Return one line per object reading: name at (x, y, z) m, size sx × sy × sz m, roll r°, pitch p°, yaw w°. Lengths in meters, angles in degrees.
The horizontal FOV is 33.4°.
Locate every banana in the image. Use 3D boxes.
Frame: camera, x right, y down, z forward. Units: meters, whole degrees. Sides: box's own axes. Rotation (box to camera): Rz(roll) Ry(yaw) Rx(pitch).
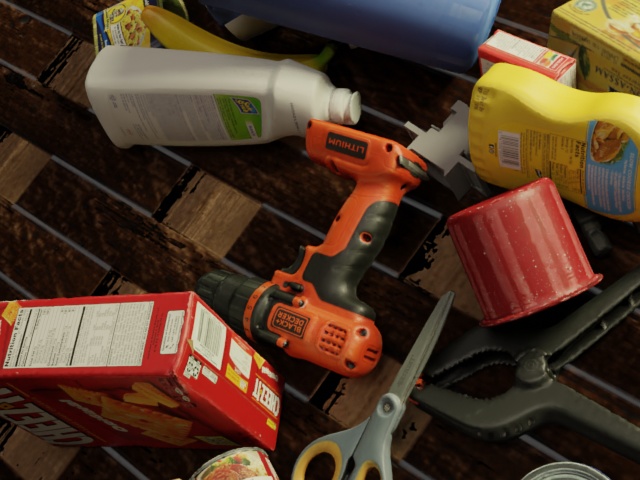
banana at (-0.073, -0.173, 0.989) m, size 0.198 × 0.070 × 0.037 m, roll 13°, pitch 41°, yaw 16°

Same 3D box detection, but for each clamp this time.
clamp at (0.161, 0.088, 0.762) m, size 0.210 × 0.036 × 0.164 m, roll -4°, pitch 54°, yaw 28°

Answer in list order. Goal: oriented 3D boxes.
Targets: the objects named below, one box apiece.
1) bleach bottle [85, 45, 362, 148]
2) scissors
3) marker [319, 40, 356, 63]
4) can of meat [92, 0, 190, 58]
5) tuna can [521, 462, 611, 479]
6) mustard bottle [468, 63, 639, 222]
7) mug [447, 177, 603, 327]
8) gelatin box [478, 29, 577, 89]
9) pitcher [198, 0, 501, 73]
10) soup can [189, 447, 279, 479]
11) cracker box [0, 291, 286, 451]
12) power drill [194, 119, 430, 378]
bleach bottle at (-0.083, -0.123, 0.967) m, size 0.251 × 0.102 × 0.068 m, roll 7°, pitch 57°, yaw 21°
scissors at (0.034, 0.126, 0.788) m, size 0.096 × 0.016 × 0.202 m, roll 11°, pitch 83°, yaw 38°
marker at (0.053, -0.198, 0.980) m, size 0.121 × 0.020 × 0.020 m, roll -28°, pitch 55°, yaw 10°
can of meat at (-0.177, -0.199, 1.067) m, size 0.084 × 0.057 × 0.102 m, roll -22°, pitch 57°, yaw 16°
tuna can at (0.165, 0.192, 0.707) m, size 0.086 × 0.033 × 0.086 m, roll -11°, pitch 59°, yaw 20°
mustard bottle at (0.201, -0.062, 0.761) m, size 0.192 × 0.096 × 0.058 m, roll 20°, pitch 47°, yaw 32°
mug at (0.142, 0.007, 0.770) m, size 0.093 × 0.117 × 0.081 m, roll -23°, pitch 90°, yaw 4°
gelatin box at (0.165, -0.114, 0.838) m, size 0.073 × 0.089 × 0.030 m, roll 31°, pitch 65°, yaw 35°
pitcher at (0.030, -0.234, 0.884) m, size 0.243 × 0.149 × 0.145 m, roll 18°, pitch 77°, yaw -1°
soup can at (-0.048, 0.212, 0.776) m, size 0.068 × 0.068 × 0.102 m, roll -35°, pitch 55°, yaw 4°
cracker box at (-0.157, 0.109, 0.825) m, size 0.214 × 0.164 × 0.072 m, roll -4°, pitch 60°, yaw 23°
power drill at (-0.006, 0.001, 0.861) m, size 0.185 × 0.057 × 0.187 m, roll 19°, pitch 87°, yaw 35°
